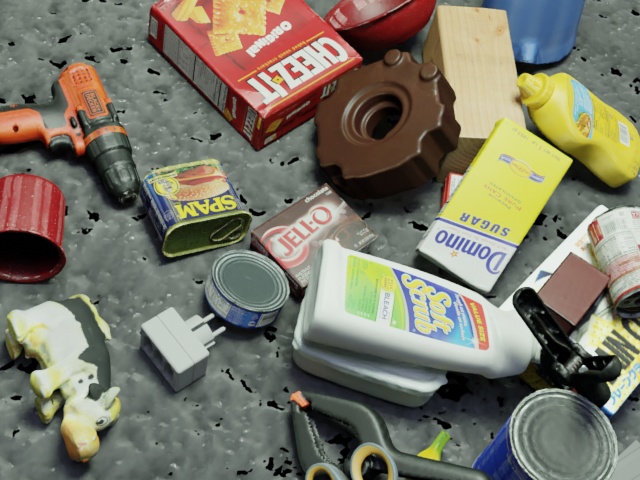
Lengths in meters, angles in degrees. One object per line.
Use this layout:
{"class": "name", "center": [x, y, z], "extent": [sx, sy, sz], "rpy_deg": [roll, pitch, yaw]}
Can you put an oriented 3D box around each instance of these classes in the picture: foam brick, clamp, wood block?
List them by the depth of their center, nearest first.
{"class": "clamp", "center": [0.242, 0.120, 0.995], "extent": [0.039, 0.171, 0.120], "rpy_deg": [-39, 47, -3]}
{"class": "clamp", "center": [0.038, 0.231, 1.025], "extent": [0.210, 0.036, 0.164], "rpy_deg": [37, 84, 26]}
{"class": "foam brick", "center": [0.252, 0.061, 1.096], "extent": [0.051, 0.053, 0.078], "rpy_deg": [36, 58, 15]}
{"class": "wood block", "center": [0.184, -0.177, 1.295], "extent": [0.090, 0.091, 0.206], "rpy_deg": [3, 58, -8]}

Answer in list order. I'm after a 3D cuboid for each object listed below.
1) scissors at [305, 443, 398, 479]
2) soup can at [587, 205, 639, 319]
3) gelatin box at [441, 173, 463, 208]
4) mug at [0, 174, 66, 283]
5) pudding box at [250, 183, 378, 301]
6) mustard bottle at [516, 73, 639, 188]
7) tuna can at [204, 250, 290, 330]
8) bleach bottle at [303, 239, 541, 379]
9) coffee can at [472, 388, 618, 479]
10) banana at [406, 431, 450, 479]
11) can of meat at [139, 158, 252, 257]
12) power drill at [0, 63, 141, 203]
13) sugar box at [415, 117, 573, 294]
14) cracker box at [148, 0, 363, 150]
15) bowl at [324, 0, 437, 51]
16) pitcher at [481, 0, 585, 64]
{"class": "scissors", "center": [0.069, 0.269, 0.974], "extent": [0.096, 0.016, 0.202], "rpy_deg": [-46, 66, -2]}
{"class": "soup can", "center": [0.328, 0.022, 1.124], "extent": [0.068, 0.068, 0.102], "rpy_deg": [-4, 58, -13]}
{"class": "gelatin box", "center": [0.185, -0.034, 1.240], "extent": [0.089, 0.030, 0.073], "rpy_deg": [12, 58, -3]}
{"class": "mug", "center": [-0.318, -0.010, 1.110], "extent": [0.117, 0.093, 0.081], "rpy_deg": [-20, 50, 20]}
{"class": "pudding box", "center": [-0.008, 0.002, 1.177], "extent": [0.113, 0.039, 0.090], "rpy_deg": [-33, 68, -26]}
{"class": "mustard bottle", "center": [0.300, -0.143, 1.259], "extent": [0.191, 0.058, 0.096], "rpy_deg": [29, 51, -31]}
{"class": "tuna can", "center": [-0.077, 0.052, 1.121], "extent": [0.086, 0.034, 0.086], "rpy_deg": [16, 41, -15]}
{"class": "bleach bottle", "center": [0.113, 0.077, 1.062], "extent": [0.250, 0.068, 0.102], "rpy_deg": [13, 58, -9]}
{"class": "coffee can", "center": [0.209, 0.217, 1.017], "extent": [0.102, 0.140, 0.103], "rpy_deg": [5, 57, -7]}
{"class": "banana", "center": [0.129, 0.281, 1.015], "extent": [0.070, 0.037, 0.198], "rpy_deg": [-28, 63, 7]}
{"class": "can of meat", "center": [-0.138, -0.037, 1.165], "extent": [0.101, 0.057, 0.084], "rpy_deg": [-13, 57, -28]}
{"class": "power drill", "center": [-0.307, -0.101, 1.183], "extent": [0.187, 0.057, 0.184], "rpy_deg": [-17, 64, -22]}
{"class": "sugar box", "center": [0.191, -0.037, 1.179], "extent": [0.093, 0.048, 0.176], "rpy_deg": [32, 86, 0]}
{"class": "cracker box", "center": [-0.080, -0.234, 1.296], "extent": [0.164, 0.072, 0.214], "rpy_deg": [-35, 70, -27]}
{"class": "bowl", "center": [0.086, -0.284, 1.339], "extent": [0.162, 0.055, 0.162], "rpy_deg": [-24, 26, 12]}
{"class": "pitcher", "center": [0.281, -0.356, 1.335], "extent": [0.144, 0.243, 0.149], "rpy_deg": [-29, 59, -24]}
